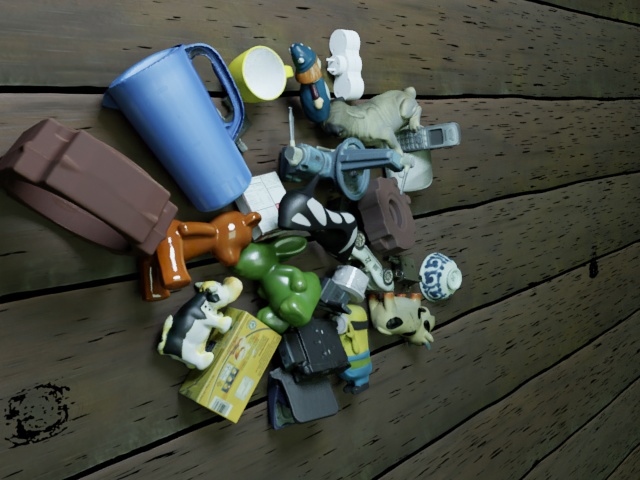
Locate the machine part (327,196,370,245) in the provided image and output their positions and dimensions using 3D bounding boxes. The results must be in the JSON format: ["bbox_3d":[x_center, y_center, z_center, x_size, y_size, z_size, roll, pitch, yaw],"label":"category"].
[{"bbox_3d":[0.070,-0.043,1.134,0.138,0.039,0.084,29,79,-39],"label":"machine part"}]

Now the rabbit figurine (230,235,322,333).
[{"bbox_3d":[-0.077,0.060,0.967,0.170,0.121,0.159,43,60,-16],"label":"rabbit figurine"}]

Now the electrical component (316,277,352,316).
[{"bbox_3d":[0.019,0.110,1.043,0.074,0.119,0.048,43,65,-30],"label":"electrical component"}]

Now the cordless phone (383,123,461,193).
[{"bbox_3d":[0.231,-0.181,1.169,0.089,0.184,0.146,-17,102,-43],"label":"cordless phone"}]

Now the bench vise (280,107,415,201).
[{"bbox_3d":[0.051,-0.143,0.996,0.223,0.241,0.129,31,65,-53],"label":"bench vise"}]

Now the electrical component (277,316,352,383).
[{"bbox_3d":[-0.018,0.206,1.022,0.134,0.058,0.115,1,54,-42],"label":"electrical component"}]

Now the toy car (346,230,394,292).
[{"bbox_3d":[0.084,0.045,1.124,0.201,0.074,0.056,50,58,-29],"label":"toy car"}]

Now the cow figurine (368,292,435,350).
[{"bbox_3d":[0.193,0.183,1.216,0.195,0.086,0.127,10,79,-42],"label":"cow figurine"}]

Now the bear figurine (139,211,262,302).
[{"bbox_3d":[-0.185,0.019,0.863,0.196,0.120,0.132,-1,72,-41],"label":"bear figurine"}]

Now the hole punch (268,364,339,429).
[{"bbox_3d":[-0.041,0.298,1.032,0.142,0.092,0.116,0,60,-37],"label":"hole punch"}]

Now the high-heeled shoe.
[{"bbox_3d":[-0.002,-0.003,0.957,0.145,0.086,0.248,-63,143,-36],"label":"high-heeled shoe"}]

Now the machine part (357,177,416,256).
[{"bbox_3d":[0.145,-0.051,1.139,0.179,0.056,0.179,33,47,-45],"label":"machine part"}]

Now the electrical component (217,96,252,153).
[{"bbox_3d":[-0.152,-0.203,0.951,0.063,0.021,0.094,-52,121,-27],"label":"electrical component"}]

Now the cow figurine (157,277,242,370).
[{"bbox_3d":[-0.201,0.124,0.895,0.098,0.068,0.167,35,69,-29],"label":"cow figurine"}]

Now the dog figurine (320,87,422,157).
[{"bbox_3d":[0.102,-0.264,1.092,0.190,0.121,0.172,24,82,-37],"label":"dog figurine"}]

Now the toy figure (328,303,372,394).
[{"bbox_3d":[0.064,0.221,1.111,0.089,0.082,0.180,-19,97,-56],"label":"toy figure"}]

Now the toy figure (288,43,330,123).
[{"bbox_3d":[-0.018,-0.288,0.976,0.058,0.064,0.154,-45,142,-26],"label":"toy figure"}]

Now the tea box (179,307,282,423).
[{"bbox_3d":[-0.153,0.214,0.934,0.098,0.068,0.169,44,63,-33],"label":"tea box"}]

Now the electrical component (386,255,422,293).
[{"bbox_3d":[0.190,0.079,1.237,0.102,0.045,0.078,7,59,-43],"label":"electrical component"}]

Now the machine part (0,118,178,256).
[{"bbox_3d":[-0.306,-0.062,0.709,0.201,0.201,0.087,38,66,-34],"label":"machine part"}]
